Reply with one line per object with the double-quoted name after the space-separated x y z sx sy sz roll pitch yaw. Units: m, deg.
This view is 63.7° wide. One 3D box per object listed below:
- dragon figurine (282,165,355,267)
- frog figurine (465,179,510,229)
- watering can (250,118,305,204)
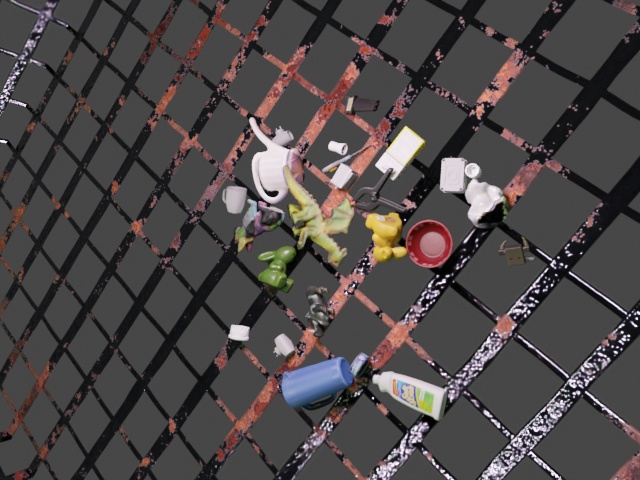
0.006 -0.096 1.912 0.243 0.122 0.411 -10 88 -4 "dragon figurine"
0.531 -0.118 1.671 0.135 0.122 0.163 -59 29 21 "frog figurine"
-0.176 -0.314 2.013 0.224 0.105 0.345 -3 100 28 "watering can"
